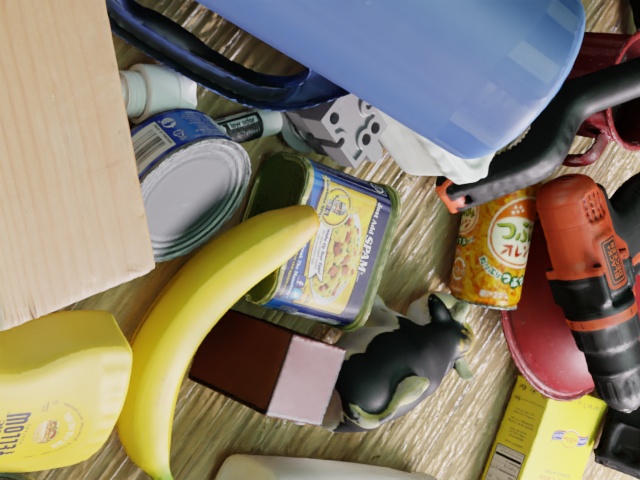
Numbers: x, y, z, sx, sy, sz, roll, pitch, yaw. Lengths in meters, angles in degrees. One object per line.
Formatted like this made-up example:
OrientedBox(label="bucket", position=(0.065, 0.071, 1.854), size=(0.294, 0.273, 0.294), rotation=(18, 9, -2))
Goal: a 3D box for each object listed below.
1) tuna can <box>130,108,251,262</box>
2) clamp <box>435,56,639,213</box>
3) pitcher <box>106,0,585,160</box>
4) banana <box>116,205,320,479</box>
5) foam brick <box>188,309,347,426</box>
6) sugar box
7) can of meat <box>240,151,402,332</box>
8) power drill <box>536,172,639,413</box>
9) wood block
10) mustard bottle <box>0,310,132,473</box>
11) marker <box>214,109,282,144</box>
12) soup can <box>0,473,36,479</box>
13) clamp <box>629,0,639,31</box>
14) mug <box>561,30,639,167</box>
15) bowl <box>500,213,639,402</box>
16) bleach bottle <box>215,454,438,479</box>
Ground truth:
OrientedBox(label="tuna can", position=(-0.083, -0.031, 0.596), size=(0.086, 0.034, 0.086), rotation=(-32, 149, -22))
OrientedBox(label="clamp", position=(0.168, -0.098, 0.761), size=(0.210, 0.165, 0.036), rotation=(-51, 138, -7))
OrientedBox(label="pitcher", position=(0.008, -0.139, 0.555), size=(0.242, 0.149, 0.145), rotation=(32, 73, -17))
OrientedBox(label="banana", position=(-0.072, 0.057, 0.631), size=(0.069, 0.037, 0.198), rotation=(25, 97, -16))
OrientedBox(label="foam brick", position=(-0.033, 0.078, 0.666), size=(0.052, 0.078, 0.051), rotation=(21, 86, -45))
OrientedBox(label="sugar box", position=(0.182, 0.210, 0.919), size=(0.093, 0.048, 0.176), rotation=(20, 86, -42))
OrientedBox(label="can of meat", position=(-0.005, 0.001, 0.685), size=(0.083, 0.058, 0.102), rotation=(18, 89, -42))
OrientedBox(label="power drill", position=(0.250, 0.017, 0.827), size=(0.187, 0.057, 0.184), rotation=(-28, 105, -40))
OrientedBox(label="wood block", position=(-0.153, -0.075, 0.505), size=(0.090, 0.090, 0.206), rotation=(-23, 116, -35))
OrientedBox(label="mustard bottle", position=(-0.193, 0.082, 0.525), size=(0.191, 0.058, 0.096), rotation=(0, 132, -41))
OrientedBox(label="marker", position=(-0.074, -0.058, 0.630), size=(0.120, 0.020, 0.020), rotation=(-21, 115, -37))
OrientedBox(label="soup can", position=(-0.182, 0.181, 0.565), size=(0.068, 0.069, 0.102), rotation=(-2, 102, -42))
OrientedBox(label="clamp", position=(0.278, -0.181, 0.885), size=(0.039, 0.120, 0.171), rotation=(-10, 93, -9))
OrientedBox(label="mug", position=(0.213, -0.110, 0.834), size=(0.093, 0.082, 0.117), rotation=(32, 80, -43))
OrientedBox(label="bowl", position=(0.218, 0.051, 0.872), size=(0.161, 0.055, 0.162), rotation=(6, 80, -40))
OrientedBox(label="bleach bottle", position=(0.025, 0.213, 0.768), size=(0.250, 0.068, 0.102), rotation=(19, 89, -46))
